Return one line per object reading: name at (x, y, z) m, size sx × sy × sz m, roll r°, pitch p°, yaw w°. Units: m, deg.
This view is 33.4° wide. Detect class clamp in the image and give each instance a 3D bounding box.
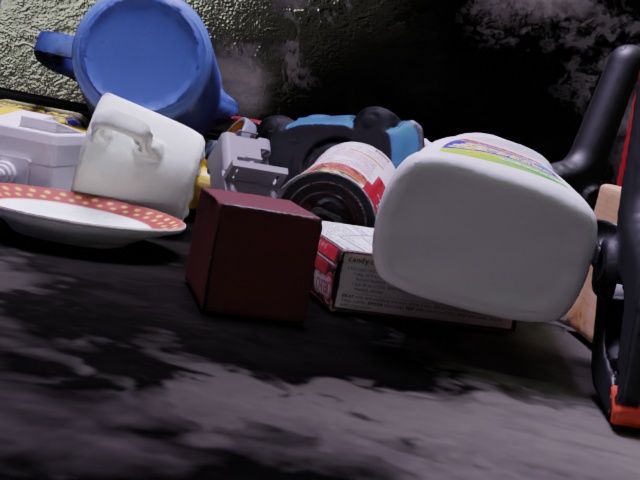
clamp at (0.141, 0.017, 0.483) m, size 0.039 × 0.171 × 0.120 m, roll 9°, pitch -33°, yaw 9°
clamp at (0.197, -0.040, 0.808) m, size 0.209 × 0.164 × 0.036 m, roll -33°, pitch 28°, yaw -26°

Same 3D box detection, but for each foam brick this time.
foam brick at (-0.034, 0.006, 0.532) m, size 0.051 × 0.053 × 0.078 m, roll 9°, pitch 7°, yaw -14°

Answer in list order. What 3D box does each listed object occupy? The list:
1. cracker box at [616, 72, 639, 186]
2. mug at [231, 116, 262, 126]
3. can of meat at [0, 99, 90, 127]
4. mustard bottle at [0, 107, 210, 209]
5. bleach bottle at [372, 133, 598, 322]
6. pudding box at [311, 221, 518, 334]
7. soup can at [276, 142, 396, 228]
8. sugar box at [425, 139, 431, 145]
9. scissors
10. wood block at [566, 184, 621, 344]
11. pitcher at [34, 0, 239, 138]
cracker box at (0.286, -0.037, 0.714) m, size 0.071 × 0.214 × 0.164 m, roll 1°, pitch 12°, yaw -46°
mug at (-0.047, -0.065, 0.972) m, size 0.093 × 0.081 × 0.117 m, roll 13°, pitch 7°, yaw 18°
can of meat at (-0.266, -0.091, 0.954) m, size 0.102 × 0.057 × 0.084 m, roll 11°, pitch 9°, yaw 4°
mustard bottle at (-0.165, -0.059, 0.835) m, size 0.192 × 0.058 × 0.096 m, roll 12°, pitch 2°, yaw 9°
bleach bottle at (0.088, -0.025, 0.595) m, size 0.102 × 0.068 × 0.250 m, roll 16°, pitch 14°, yaw 2°
pudding box at (0.047, 0.020, 0.608) m, size 0.113 × 0.039 × 0.090 m, roll 6°, pitch 11°, yaw -17°
soup can at (0.013, -0.023, 0.702) m, size 0.068 × 0.068 × 0.102 m, roll 12°, pitch 18°, yaw 10°
sugar box at (0.169, -0.043, 1.068) m, size 0.176 × 0.048 × 0.093 m, roll 32°, pitch 9°, yaw 3°
scissors at (-0.099, -0.061, 0.931) m, size 0.016 × 0.096 × 0.202 m, roll 32°, pitch -13°, yaw -15°
wood block at (0.202, 0.030, 0.542) m, size 0.090 × 0.091 × 0.206 m, roll 12°, pitch 6°, yaw -2°
pitcher at (-0.159, -0.145, 0.926) m, size 0.149 × 0.145 × 0.243 m, roll -28°, pitch 4°, yaw -5°
